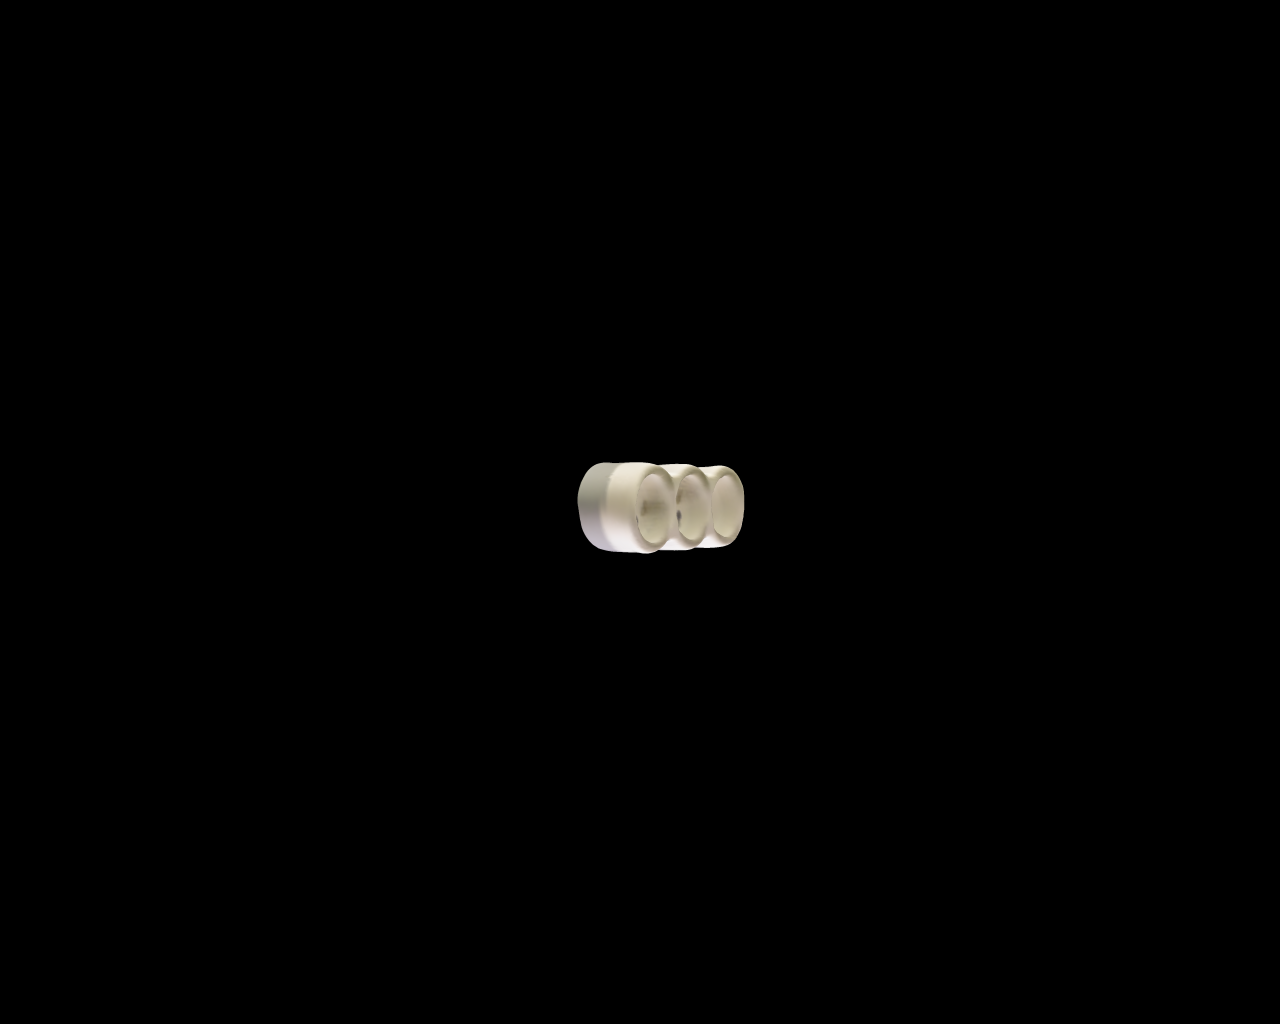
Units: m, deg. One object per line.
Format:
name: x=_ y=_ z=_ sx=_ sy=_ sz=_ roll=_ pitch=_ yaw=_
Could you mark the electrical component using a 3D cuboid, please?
electrical component: x=0.001 y=-0.003 z=0.650 sx=0.074 sy=0.052 sz=0.138 roll=0 pitch=0 yaw=32
